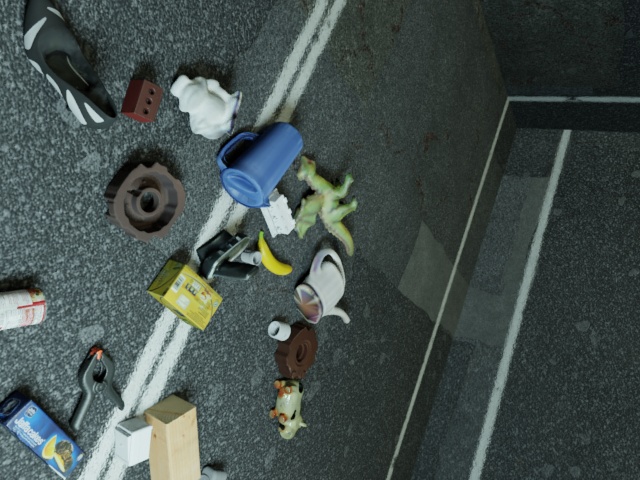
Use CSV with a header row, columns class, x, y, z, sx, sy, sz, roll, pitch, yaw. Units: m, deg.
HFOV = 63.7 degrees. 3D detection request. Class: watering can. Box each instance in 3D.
class,x,y,z,sx,sy,sz,roll,pitch,yaw
watering can,0.021,0.197,1.729,0.228,0.104,0.341,-41,128,-41

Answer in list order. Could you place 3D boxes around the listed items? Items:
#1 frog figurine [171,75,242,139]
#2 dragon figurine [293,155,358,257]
class,x,y,z,sx,sy,sz,roll,pitch,yaw
frog figurine,-0.277,-0.316,1.217,0.159,0.123,0.137,16,94,-19
dragon figurine,0.005,-0.084,1.676,0.245,0.123,0.403,-24,116,-30
